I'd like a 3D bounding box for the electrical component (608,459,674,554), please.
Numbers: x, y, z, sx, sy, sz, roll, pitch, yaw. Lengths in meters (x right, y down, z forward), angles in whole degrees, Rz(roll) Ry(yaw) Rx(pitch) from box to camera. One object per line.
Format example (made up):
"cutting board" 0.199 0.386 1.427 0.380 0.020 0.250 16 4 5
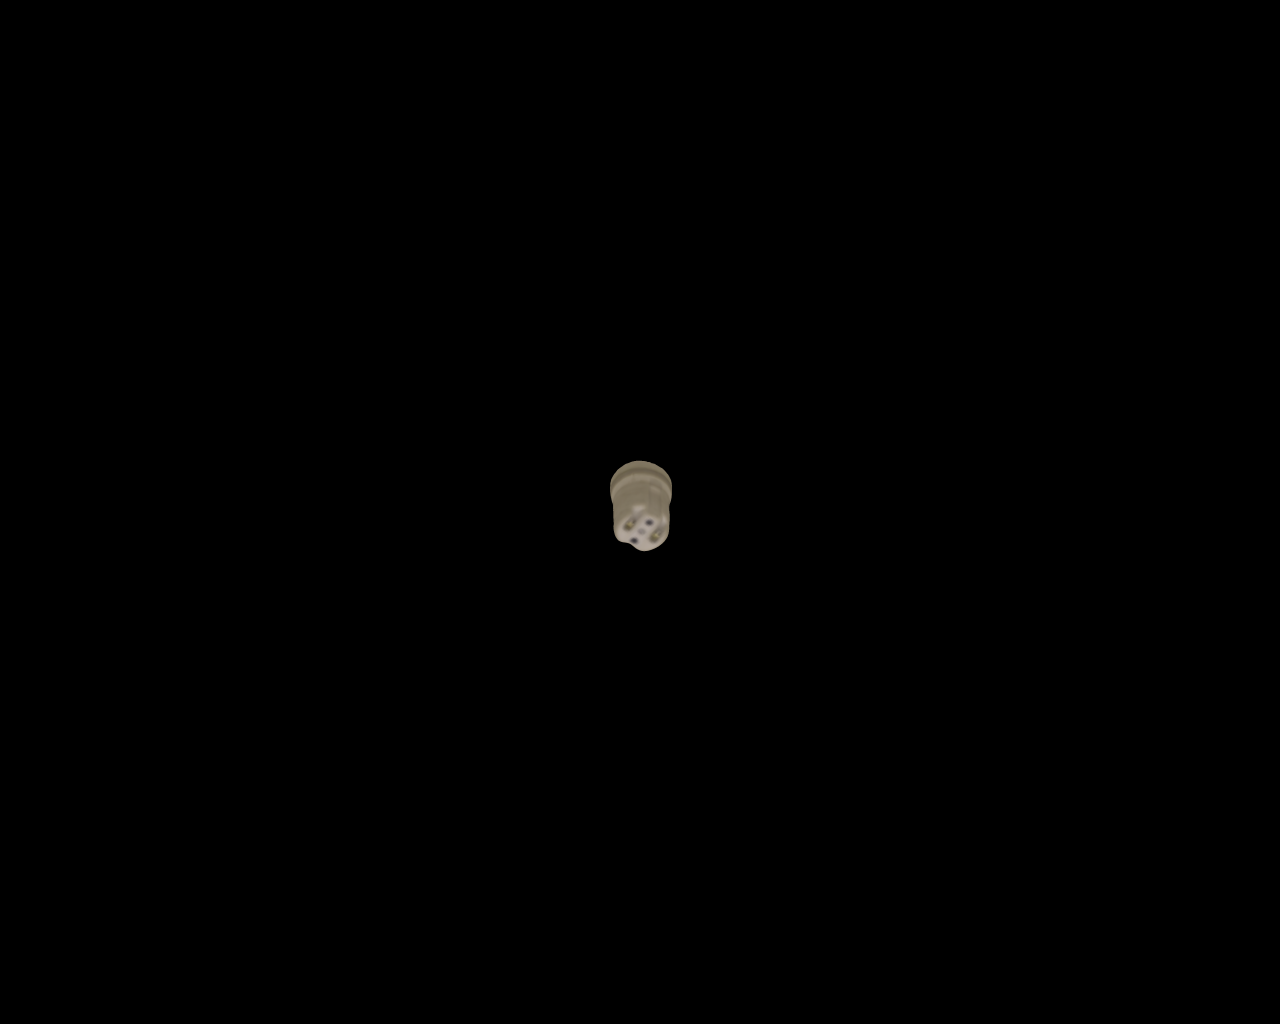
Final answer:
"electrical component" 0.001 -0.003 0.650 0.040 0.040 0.046 0 42 0
